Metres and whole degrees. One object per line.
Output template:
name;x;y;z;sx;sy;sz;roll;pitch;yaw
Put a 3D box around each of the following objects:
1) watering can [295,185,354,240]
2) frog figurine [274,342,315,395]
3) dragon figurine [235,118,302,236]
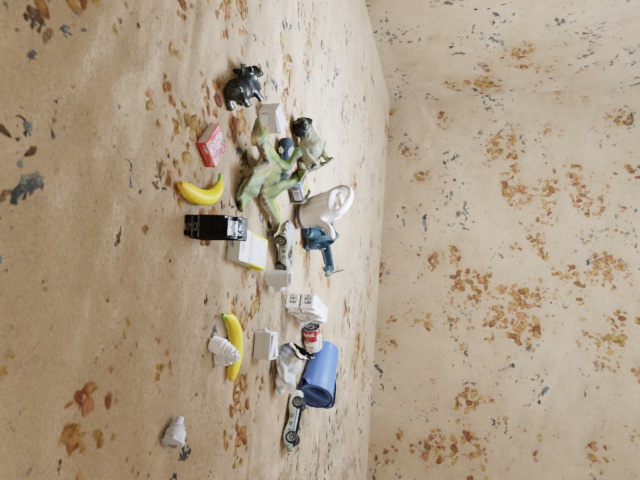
watering can;0.006;-0.093;1.856;0.102;0.223;0.356;60;30;-25
frog figurine;-0.110;0.426;1.706;0.159;0.123;0.137;-53;172;2
dragon figurine;-0.171;-0.156;1.505;0.246;0.123;0.402;-29;134;-52
